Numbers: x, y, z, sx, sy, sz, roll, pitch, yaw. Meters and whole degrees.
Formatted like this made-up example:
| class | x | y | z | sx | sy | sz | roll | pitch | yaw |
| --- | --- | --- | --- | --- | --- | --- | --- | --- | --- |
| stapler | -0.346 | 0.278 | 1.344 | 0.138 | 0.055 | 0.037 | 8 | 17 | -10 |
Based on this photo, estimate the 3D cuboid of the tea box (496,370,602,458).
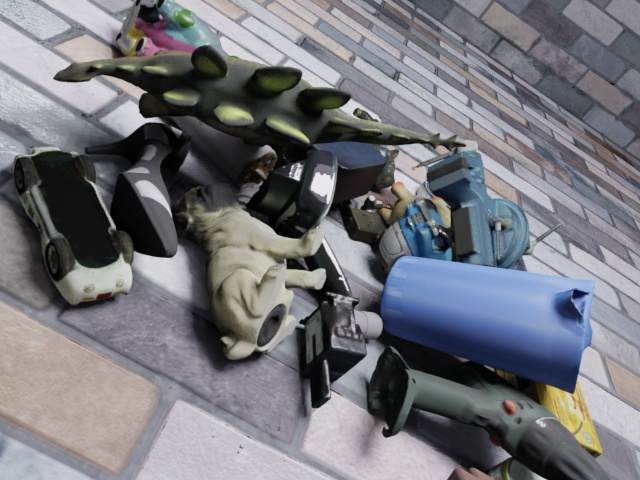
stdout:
| class | x | y | z | sx | sy | sz | roll | pitch | yaw |
| --- | --- | --- | --- | --- | --- | --- | --- | --- | --- |
| tea box | 0.308 | 0.218 | 0.745 | 0.098 | 0.068 | 0.170 | 28 | 36 | -11 |

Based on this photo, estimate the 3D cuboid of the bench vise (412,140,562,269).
| class | x | y | z | sx | sy | sz | roll | pitch | yaw |
| --- | --- | --- | --- | --- | --- | --- | --- | --- | --- |
| bench vise | 0.263 | -0.036 | 0.839 | 0.240 | 0.129 | 0.224 | 20 | 48 | -39 |

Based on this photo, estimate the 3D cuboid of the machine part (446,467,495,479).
| class | x | y | z | sx | sy | sz | roll | pitch | yaw |
| --- | --- | --- | --- | --- | --- | --- | --- | --- | --- |
| machine part | 0.191 | 0.303 | 0.455 | 0.201 | 0.087 | 0.201 | 33 | 0 | -6 |

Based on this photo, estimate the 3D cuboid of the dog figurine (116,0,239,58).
| class | x | y | z | sx | sy | sz | roll | pitch | yaw |
| --- | --- | --- | --- | --- | --- | --- | --- | --- | --- |
| dog figurine | -0.196 | -0.289 | 0.870 | 0.219 | 0.108 | 0.192 | 27 | 4 | -42 |

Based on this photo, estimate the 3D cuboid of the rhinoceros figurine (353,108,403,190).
| class | x | y | z | sx | sy | sz | roll | pitch | yaw |
| --- | --- | --- | --- | --- | --- | --- | --- | --- | --- |
| rhinoceros figurine | 0.095 | -0.170 | 1.023 | 0.112 | 0.073 | 0.190 | 28 | 32 | -31 |

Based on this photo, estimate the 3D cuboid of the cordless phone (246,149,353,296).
| class | x | y | z | sx | sy | sz | roll | pitch | yaw |
| --- | --- | --- | --- | --- | --- | --- | --- | --- | --- |
| cordless phone | -0.001 | -0.002 | 0.660 | 0.089 | 0.146 | 0.184 | -26 | 84 | -30 |

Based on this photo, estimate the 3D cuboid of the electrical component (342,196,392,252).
| class | x | y | z | sx | sy | sz | roll | pitch | yaw |
| --- | --- | --- | --- | --- | --- | --- | --- | --- | --- |
| electrical component | 0.082 | -0.029 | 0.859 | 0.078 | 0.045 | 0.102 | 18 | 38 | -27 |

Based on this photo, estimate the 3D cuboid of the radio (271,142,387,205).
| class | x | y | z | sx | sy | sz | roll | pitch | yaw |
| --- | --- | --- | --- | --- | --- | --- | --- | --- | --- |
| radio | -0.021 | -0.154 | 0.828 | 0.230 | 0.073 | 0.131 | 41 | 34 | 17 |

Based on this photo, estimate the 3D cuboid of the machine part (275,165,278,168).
| class | x | y | z | sx | sy | sz | roll | pitch | yaw |
| --- | --- | --- | --- | --- | --- | --- | --- | --- | --- |
| machine part | -0.068 | -0.133 | 0.861 | 0.139 | 0.039 | 0.084 | 27 | 27 | -10 |

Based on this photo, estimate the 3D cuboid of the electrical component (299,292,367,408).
| class | x | y | z | sx | sy | sz | roll | pitch | yaw |
| --- | --- | --- | --- | --- | --- | --- | --- | --- | --- |
| electrical component | 0.014 | 0.124 | 0.591 | 0.048 | 0.074 | 0.119 | 15 | 43 | -24 |

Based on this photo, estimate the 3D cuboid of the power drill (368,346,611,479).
| class | x | y | z | sx | sy | sz | roll | pitch | yaw |
| --- | --- | --- | --- | --- | --- | --- | --- | --- | --- |
| power drill | 0.167 | 0.189 | 0.586 | 0.207 | 0.086 | 0.232 | 11 | 10 | -12 |

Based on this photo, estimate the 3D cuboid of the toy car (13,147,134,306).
| class | x | y | z | sx | sy | sz | roll | pitch | yaw |
| --- | --- | --- | --- | --- | --- | --- | --- | --- | --- |
| toy car | -0.255 | -0.022 | 0.551 | 0.073 | 0.056 | 0.202 | -11 | 55 | -40 |

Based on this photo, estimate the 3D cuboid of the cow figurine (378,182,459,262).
| class | x | y | z | sx | sy | sz | roll | pitch | yaw |
| --- | --- | --- | --- | --- | --- | --- | --- | --- | --- |
| cow figurine | 0.207 | -0.019 | 0.925 | 0.195 | 0.085 | 0.127 | 15 | 33 | -32 |

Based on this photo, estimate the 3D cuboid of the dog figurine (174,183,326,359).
| class | x | y | z | sx | sy | sz | roll | pitch | yaw |
| --- | --- | --- | --- | --- | --- | --- | --- | --- | --- |
| dog figurine | -0.110 | 0.028 | 0.604 | 0.191 | 0.121 | 0.172 | 22 | 43 | 21 |

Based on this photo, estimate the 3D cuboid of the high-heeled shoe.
| class | x | y | z | sx | sy | sz | roll | pitch | yaw |
| --- | --- | --- | --- | --- | --- | --- | --- | --- | --- |
| high-heeled shoe | -0.175 | -0.063 | 0.630 | 0.145 | 0.086 | 0.249 | -10 | 45 | -39 |

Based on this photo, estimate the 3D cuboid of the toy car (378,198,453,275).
| class | x | y | z | sx | sy | sz | roll | pitch | yaw |
| --- | --- | --- | --- | --- | --- | --- | --- | --- | --- |
| toy car | 0.139 | 0.021 | 0.793 | 0.161 | 0.103 | 0.109 | 66 | 5 | -49 |

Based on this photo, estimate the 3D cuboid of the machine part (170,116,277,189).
| class | x | y | z | sx | sy | sz | roll | pitch | yaw |
| --- | --- | --- | --- | --- | --- | --- | --- | --- | --- |
| machine part | -0.144 | -0.155 | 0.782 | 0.243 | 0.079 | 0.079 | 47 | 36 | 13 |

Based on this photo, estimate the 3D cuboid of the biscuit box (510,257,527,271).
| class | x | y | z | sx | sy | sz | roll | pitch | yaw |
| --- | --- | --- | --- | --- | --- | --- | --- | --- | --- |
| biscuit box | 0.291 | 0.074 | 0.890 | 0.202 | 0.059 | 0.062 | -31 | 102 | -53 |

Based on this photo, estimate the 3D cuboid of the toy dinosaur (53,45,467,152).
| class | x | y | z | sx | sy | sz | roll | pitch | yaw |
| --- | --- | --- | --- | --- | --- | --- | --- | --- | --- |
| toy dinosaur | -0.059 | -0.157 | 0.639 | 0.471 | 0.105 | 0.199 | 4 | 13 | -20 |
